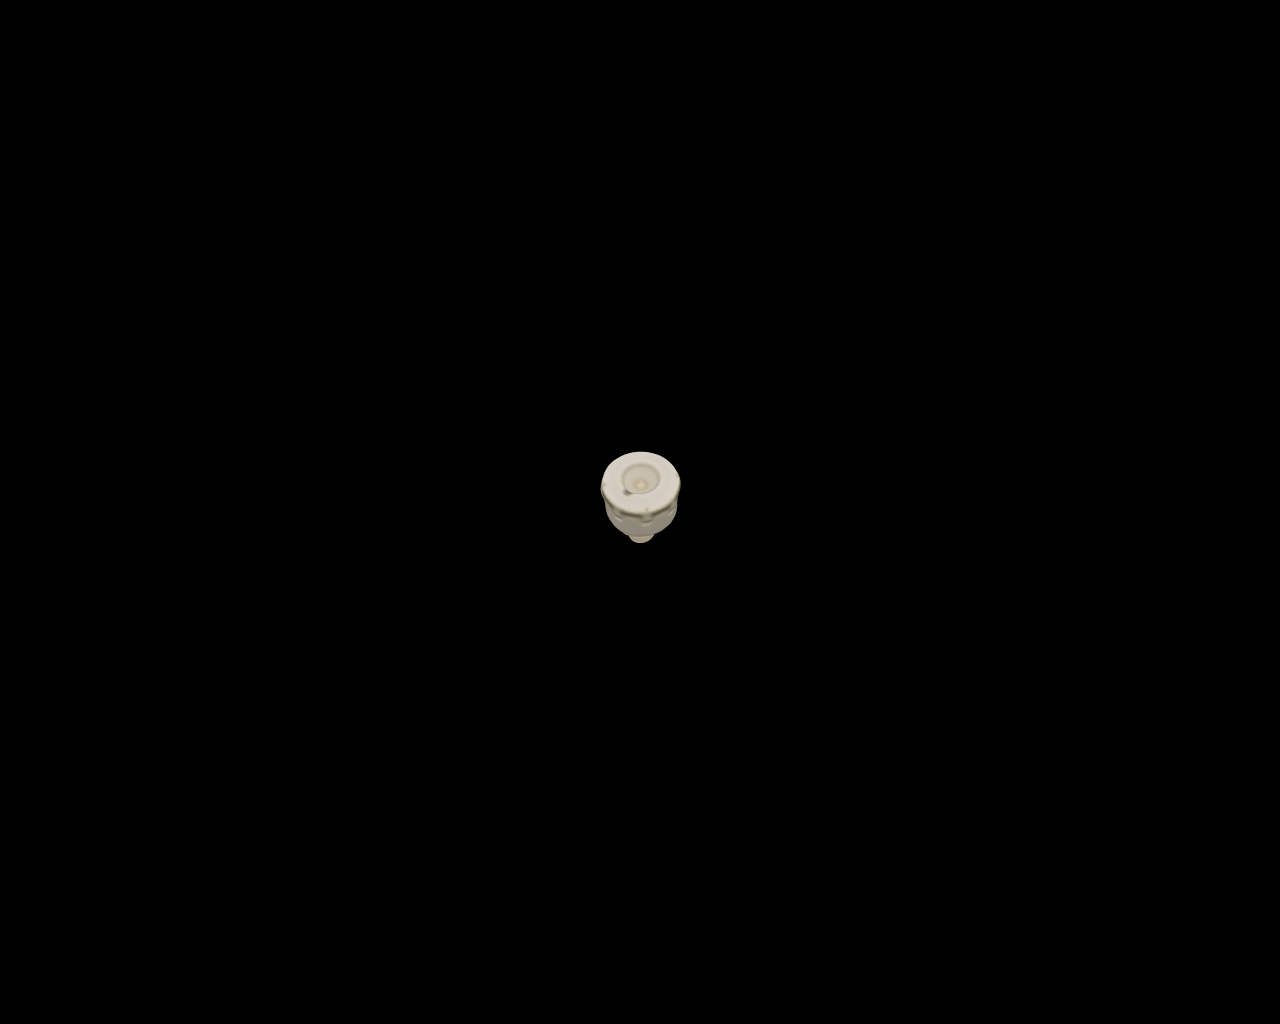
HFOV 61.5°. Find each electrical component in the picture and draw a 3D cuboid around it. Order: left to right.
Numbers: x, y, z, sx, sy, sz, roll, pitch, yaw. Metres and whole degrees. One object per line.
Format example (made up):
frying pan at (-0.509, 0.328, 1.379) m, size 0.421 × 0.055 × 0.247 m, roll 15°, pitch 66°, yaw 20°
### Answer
electrical component at (0.001, -0.003, 0.650) m, size 0.048 × 0.048 × 0.062 m, roll 0°, pitch -36°, yaw 0°
